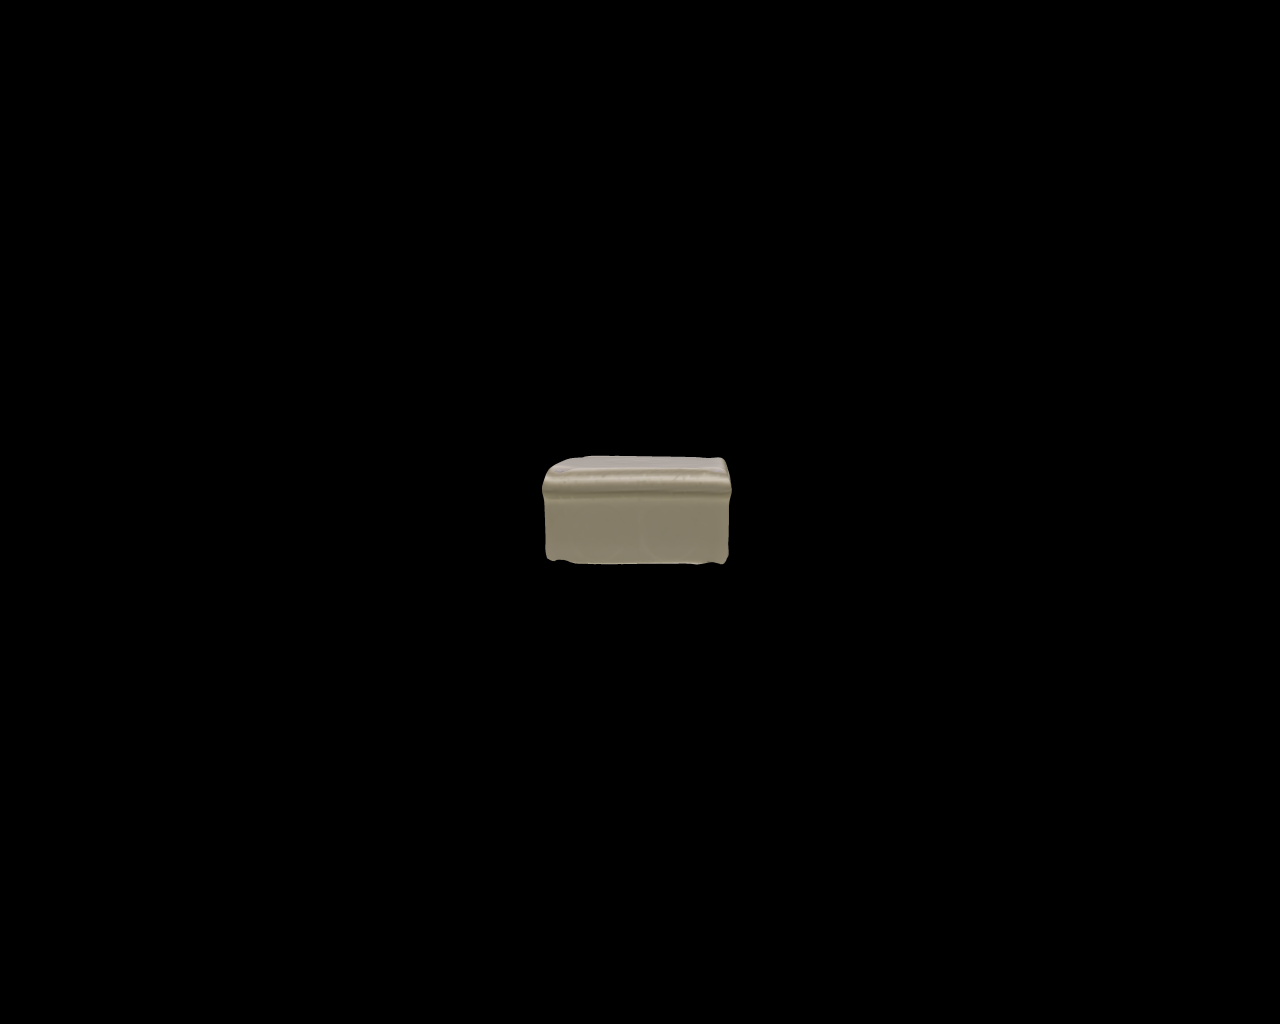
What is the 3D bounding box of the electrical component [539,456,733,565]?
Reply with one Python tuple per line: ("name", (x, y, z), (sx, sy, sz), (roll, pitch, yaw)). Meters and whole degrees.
("electrical component", (0.001, -0.003, 0.650), (0.109, 0.056, 0.109), (0, 7, 4))
